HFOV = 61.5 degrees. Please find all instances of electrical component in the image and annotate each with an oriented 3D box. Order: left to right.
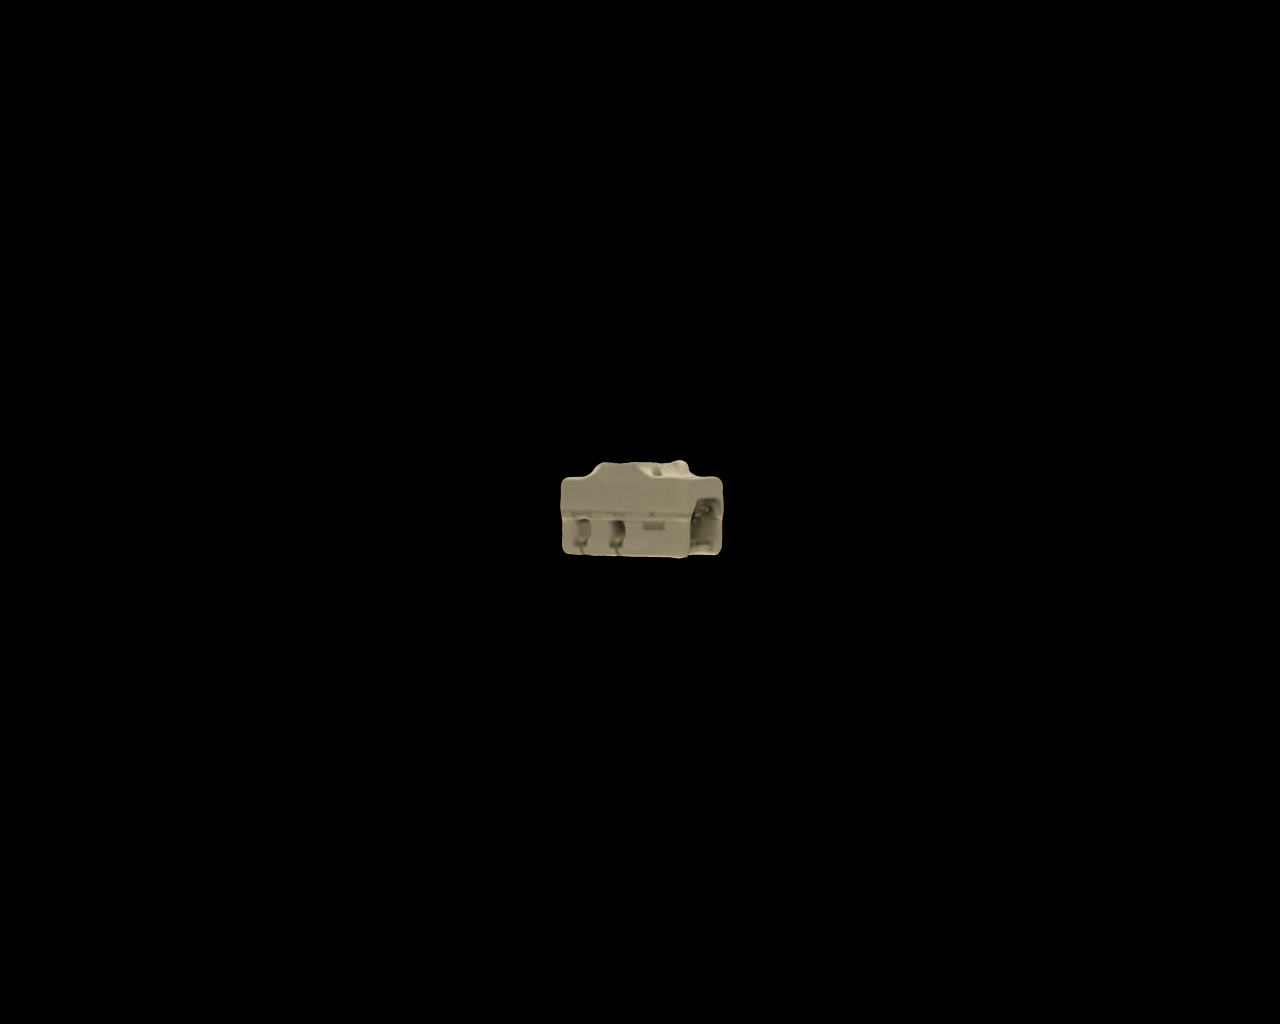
[{"bbox_3d":[0.001,-0.003,0.650,0.089,0.055,0.050,1,3,34],"label":"electrical component"}]
